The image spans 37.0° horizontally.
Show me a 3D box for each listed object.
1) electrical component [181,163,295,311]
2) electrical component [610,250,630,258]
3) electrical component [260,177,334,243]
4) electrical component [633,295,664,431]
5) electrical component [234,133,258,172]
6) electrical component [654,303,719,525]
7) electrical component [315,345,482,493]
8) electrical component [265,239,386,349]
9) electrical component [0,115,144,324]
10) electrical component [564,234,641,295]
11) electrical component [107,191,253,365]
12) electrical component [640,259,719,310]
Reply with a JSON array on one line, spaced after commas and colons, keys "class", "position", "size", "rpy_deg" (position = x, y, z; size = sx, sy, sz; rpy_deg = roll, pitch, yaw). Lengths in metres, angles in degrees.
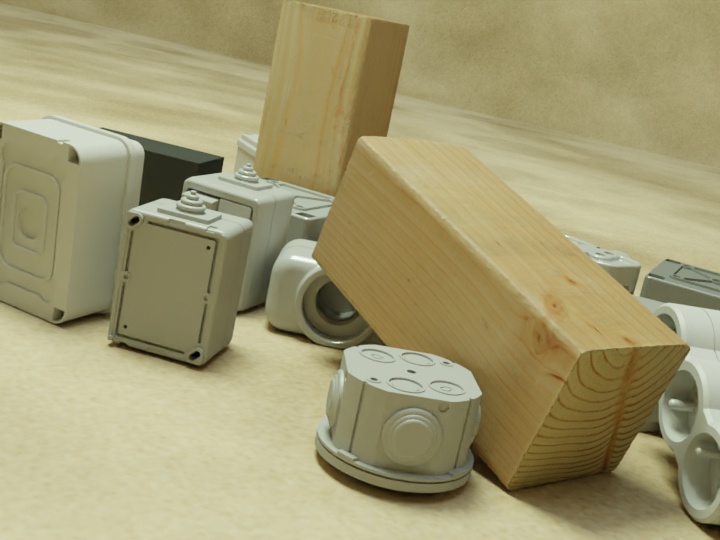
[{"class": "electrical component", "position": [-0.090, -0.026, 0.745], "size": [0.062, 0.096, 0.061], "rpy_deg": [18, 15, 20]}, {"class": "electrical component", "position": [0.229, 0.006, 0.986], "size": [0.043, 0.043, 0.062], "rpy_deg": [17, 16, 19]}, {"class": "electrical component", "position": [-0.065, -0.036, 0.884], "size": [0.109, 0.056, 0.109], "rpy_deg": [18, 15, 24]}, {"class": "electrical component", "position": [0.227, 0.070, 0.699], "size": [0.186, 0.060, 0.105], "rpy_deg": [15, 14, 11]}, {"class": "electrical component", "position": [-0.068, -0.103, 1.146], "size": [0.109, 0.056, 0.109], "rpy_deg": [5, 16, -26]}, {"class": "electrical component", "position": [0.208, 0.078, 0.586], "size": [0.074, 0.052, 0.138], "rpy_deg": [9, 41, -11]}, {"class": "electrical component", "position": [0.021, 0.074, 0.536], "size": [0.080, 0.051, 0.080], "rpy_deg": [11, 14, -3]}, {"class": "electrical component", "position": [-0.013, 0.017, 0.724], "size": [0.095, 0.053, 0.059], "rpy_deg": [12, 14, 0]}, {"class": "electrical component", "position": [-0.183, -0.032, 0.661], "size": [0.078, 0.113, 0.057], "rpy_deg": [19, 19, 26]}, {"class": "electrical component", "position": [0.180, 0.010, 0.899], "size": [0.054, 0.059, 0.095], "rpy_deg": [-1, 19, -41]}, {"class": "electrical component", "position": [-0.103, -0.002, 0.637], "size": [0.062, 0.096, 0.061], "rpy_deg": [14, 14, 9]}, {"class": "electrical component", "position": [0.291, 0.036, 0.894], "size": [0.109, 0.056, 0.109], "rpy_deg": [17, 15, 22]}]
